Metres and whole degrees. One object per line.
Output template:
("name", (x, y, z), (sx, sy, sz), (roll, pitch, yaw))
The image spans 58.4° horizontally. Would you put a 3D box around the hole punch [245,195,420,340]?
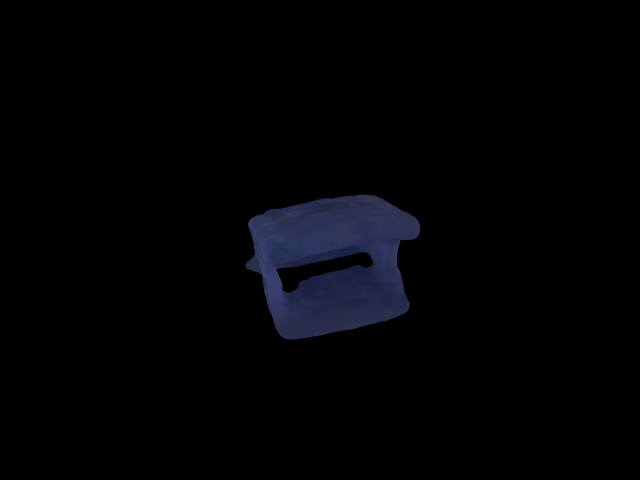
("hole punch", (0.004, 0.001, 0.400), (0.109, 0.091, 0.101), (-11, 43, -12))
